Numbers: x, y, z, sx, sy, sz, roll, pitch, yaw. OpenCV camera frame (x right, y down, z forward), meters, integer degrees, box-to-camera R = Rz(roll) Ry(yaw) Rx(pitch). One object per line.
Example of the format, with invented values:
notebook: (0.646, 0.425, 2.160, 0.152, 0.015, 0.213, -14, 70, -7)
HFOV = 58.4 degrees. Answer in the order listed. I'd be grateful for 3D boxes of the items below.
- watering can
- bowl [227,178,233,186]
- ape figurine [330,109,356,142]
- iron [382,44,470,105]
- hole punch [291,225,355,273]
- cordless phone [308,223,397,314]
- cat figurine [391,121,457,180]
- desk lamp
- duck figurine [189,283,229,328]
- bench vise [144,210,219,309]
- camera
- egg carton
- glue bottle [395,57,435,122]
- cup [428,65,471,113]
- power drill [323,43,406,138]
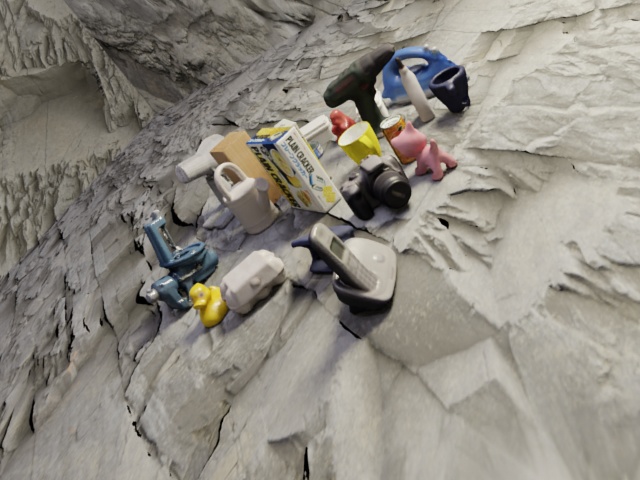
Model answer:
watering can: (-0.194, -0.119, 1.477, 0.172, 0.194, 0.101, -23, 30, 23)
bowl: (-0.195, -0.198, 1.733, 0.167, 0.075, 0.167, -27, 29, 17)
ape figurine: (0.059, -0.330, 1.626, 0.076, 0.092, 0.077, -36, 27, 0)
iron: (0.267, -0.465, 1.544, 0.257, 0.142, 0.119, -2, 43, 48)
hole punch: (0.011, 0.004, 1.163, 0.108, 0.091, 0.101, -5, 41, 45)
cordless phone: (0.053, 0.023, 0.983, 0.094, 0.185, 0.147, -22, 31, 26)
cat figurine: (0.212, -0.196, 1.213, 0.067, 0.118, 0.127, -43, 28, -12)
desk lamp: (-0.312, -0.174, 1.678, 0.117, 0.214, 0.203, -5, 41, 45)
duck figurine: (-0.253, 0.132, 1.273, 0.077, 0.086, 0.104, -26, 29, 19)
bench vise: (-0.355, 0.047, 1.377, 0.121, 0.220, 0.207, -21, 31, 27)
camera: (0.122, -0.113, 1.207, 0.143, 0.101, 0.136, -36, 27, 0)
egg carton: (-0.145, 0.089, 1.234, 0.150, 0.069, 0.107, -42, 28, -10)
glue bottle: (0.229, -0.378, 1.417, 0.037, 0.173, 0.078, -27, 29, 18)
cup: (0.317, -0.346, 1.351, 0.091, 0.095, 0.117, -27, 29, 18)
power drill: (0.133, -0.374, 1.484, 0.229, 0.209, 0.075, -19, 32, 30)
